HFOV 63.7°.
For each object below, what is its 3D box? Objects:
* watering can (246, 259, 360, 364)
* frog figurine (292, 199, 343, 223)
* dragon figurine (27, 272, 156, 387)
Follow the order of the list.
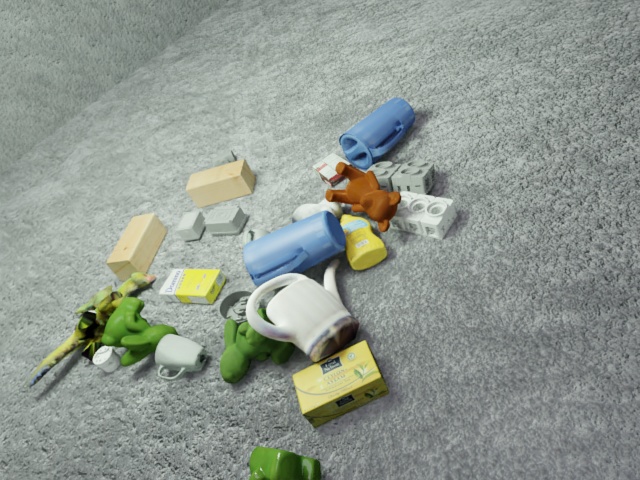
[{"bbox_3d":[-0.002,0.146,1.154,0.227,0.102,0.351,40,37,24],"label":"watering can"},{"bbox_3d":[0.004,-0.071,1.406,0.161,0.121,0.138,-52,25,-11],"label":"frog figurine"},{"bbox_3d":[-0.651,0.227,1.476,0.414,0.120,0.244,-37,23,-15],"label":"dragon figurine"}]
